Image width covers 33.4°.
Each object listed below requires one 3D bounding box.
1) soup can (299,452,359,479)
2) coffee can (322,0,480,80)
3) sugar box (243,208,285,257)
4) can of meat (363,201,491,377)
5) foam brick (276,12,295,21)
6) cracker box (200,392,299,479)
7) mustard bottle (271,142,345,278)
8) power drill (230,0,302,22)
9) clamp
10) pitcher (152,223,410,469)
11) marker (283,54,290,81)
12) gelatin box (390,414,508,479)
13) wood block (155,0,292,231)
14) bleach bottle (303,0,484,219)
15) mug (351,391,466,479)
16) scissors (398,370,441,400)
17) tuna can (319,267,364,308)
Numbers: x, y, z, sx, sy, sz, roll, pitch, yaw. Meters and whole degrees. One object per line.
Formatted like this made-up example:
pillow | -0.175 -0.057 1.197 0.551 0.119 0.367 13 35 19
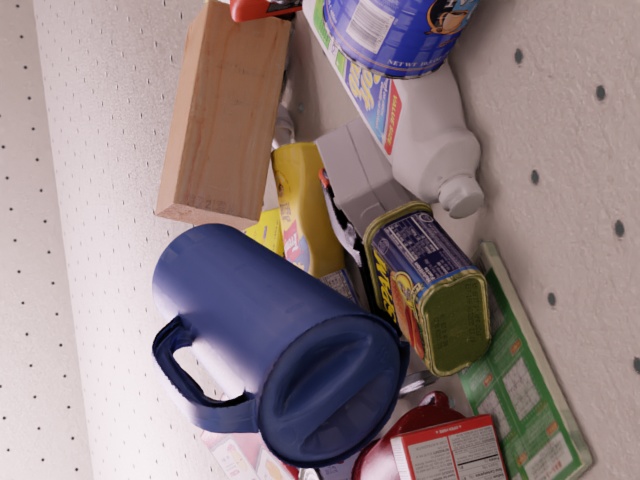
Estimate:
soup can | 0.040 0.218 0.936 0.069 0.102 0.068 173 90 -69
coffee can | 0.069 -0.193 0.731 0.140 0.102 0.103 119 139 -57
sugar box | -0.059 0.017 1.177 0.176 0.048 0.093 172 108 -66
can of meat | 0.080 0.037 0.773 0.084 0.057 0.102 54 165 44
foam brick | -0.064 -0.259 1.118 0.053 0.051 0.078 144 117 -67
cracker box | -0.021 0.237 1.051 0.214 0.072 0.164 52 150 14
mustard bottle | -0.007 0.001 1.048 0.096 0.058 0.191 175 87 -70
power drill | -0.080 -0.297 0.996 0.188 0.184 0.057 66 155 15
clamp | 0.043 0.004 0.950 0.171 0.039 0.120 -121 35 -44
pitcher | -0.057 0.077 0.890 0.145 0.149 0.243 -55 39 -1
marker | -0.054 -0.157 1.170 0.121 0.020 0.020 109 147 -49
gelatin box | 0.098 0.178 0.774 0.030 0.073 0.089 139 119 -71
wood block | -0.097 -0.120 1.069 0.091 0.090 0.206 159 121 -69
bleach bottle | 0.064 -0.127 0.825 0.251 0.068 0.103 66 149 31
mug | 0.084 0.173 0.848 0.082 0.093 0.117 120 170 -50
scissors | 0.056 0.141 0.899 0.096 0.016 0.202 -65 8 -3
tuna can | 0.024 0.070 0.979 0.086 0.033 0.086 160 88 -89
